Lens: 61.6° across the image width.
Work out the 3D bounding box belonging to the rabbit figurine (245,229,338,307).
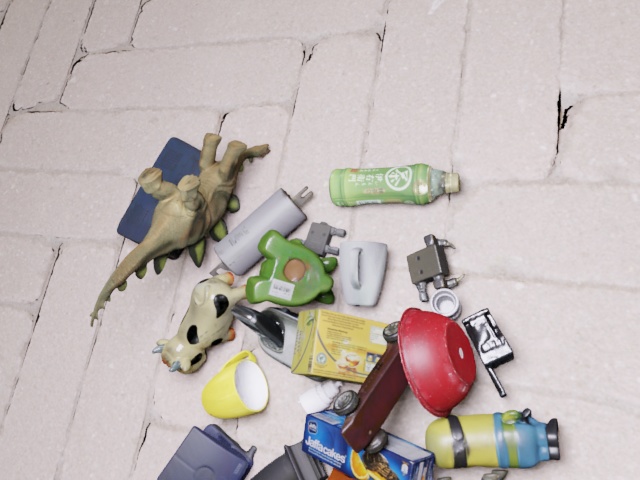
[{"bbox_3d":[-0.047,0.051,0.914,0.159,0.170,0.121,8,87,-14],"label":"rabbit figurine"}]

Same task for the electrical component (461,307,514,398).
[{"bbox_3d":[0.257,0.166,0.793,0.048,0.074,0.119,-29,60,9],"label":"electrical component"}]

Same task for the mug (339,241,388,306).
[{"bbox_3d":[0.070,0.057,0.890,0.081,0.109,0.107,0,85,11],"label":"mug"}]

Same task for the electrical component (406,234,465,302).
[{"bbox_3d":[0.188,0.043,0.883,0.078,0.045,0.102,-36,56,38],"label":"electrical component"}]

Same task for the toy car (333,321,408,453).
[{"bbox_3d":[0.089,0.205,0.761,0.053,0.089,0.202,-11,29,50],"label":"toy car"}]

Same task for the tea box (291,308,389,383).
[{"bbox_3d":[0.049,0.168,0.818,0.068,0.169,0.098,-23,54,58],"label":"tea box"}]

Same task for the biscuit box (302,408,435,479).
[{"bbox_3d":[0.064,0.308,0.783,0.203,0.059,0.062,7,90,44],"label":"biscuit box"}]

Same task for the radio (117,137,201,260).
[{"bbox_3d":[-0.298,-0.083,1.094,0.131,0.073,0.229,25,83,25],"label":"radio"}]

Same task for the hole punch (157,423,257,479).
[{"bbox_3d":[-0.186,0.374,0.878,0.116,0.092,0.142,31,81,23],"label":"hole punch"}]

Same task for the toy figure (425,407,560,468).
[{"bbox_3d":[0.238,0.278,0.751,0.180,0.089,0.082,-7,64,21],"label":"toy figure"}]

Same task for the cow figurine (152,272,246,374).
[{"bbox_3d":[-0.210,0.155,0.939,0.086,0.127,0.194,38,114,30],"label":"cow figurine"}]

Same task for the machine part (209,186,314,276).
[{"bbox_3d":[-0.110,-0.015,0.993,0.243,0.079,0.079,-40,63,2],"label":"machine part"}]

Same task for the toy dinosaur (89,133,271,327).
[{"bbox_3d":[-0.241,-0.043,0.965,0.105,0.198,0.471,25,49,26],"label":"toy dinosaur"}]

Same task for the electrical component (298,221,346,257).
[{"bbox_3d":[-0.002,-0.003,0.981,0.094,0.021,0.063,11,75,25],"label":"electrical component"}]

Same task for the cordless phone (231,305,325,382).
[{"bbox_3d":[-0.053,0.150,0.854,0.147,0.184,0.088,23,76,26],"label":"cordless phone"}]

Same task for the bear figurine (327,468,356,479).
[{"bbox_3d":[0.049,0.438,0.766,0.120,0.132,0.195,1,90,22],"label":"bear figurine"}]

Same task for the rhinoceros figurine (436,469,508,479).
[{"bbox_3d":[0.237,0.371,0.727,0.190,0.073,0.112,-8,67,18],"label":"rhinoceros figurine"}]

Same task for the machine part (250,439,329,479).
[{"bbox_3d":[-0.059,0.377,0.856,0.139,0.039,0.084,-31,69,6],"label":"machine part"}]
